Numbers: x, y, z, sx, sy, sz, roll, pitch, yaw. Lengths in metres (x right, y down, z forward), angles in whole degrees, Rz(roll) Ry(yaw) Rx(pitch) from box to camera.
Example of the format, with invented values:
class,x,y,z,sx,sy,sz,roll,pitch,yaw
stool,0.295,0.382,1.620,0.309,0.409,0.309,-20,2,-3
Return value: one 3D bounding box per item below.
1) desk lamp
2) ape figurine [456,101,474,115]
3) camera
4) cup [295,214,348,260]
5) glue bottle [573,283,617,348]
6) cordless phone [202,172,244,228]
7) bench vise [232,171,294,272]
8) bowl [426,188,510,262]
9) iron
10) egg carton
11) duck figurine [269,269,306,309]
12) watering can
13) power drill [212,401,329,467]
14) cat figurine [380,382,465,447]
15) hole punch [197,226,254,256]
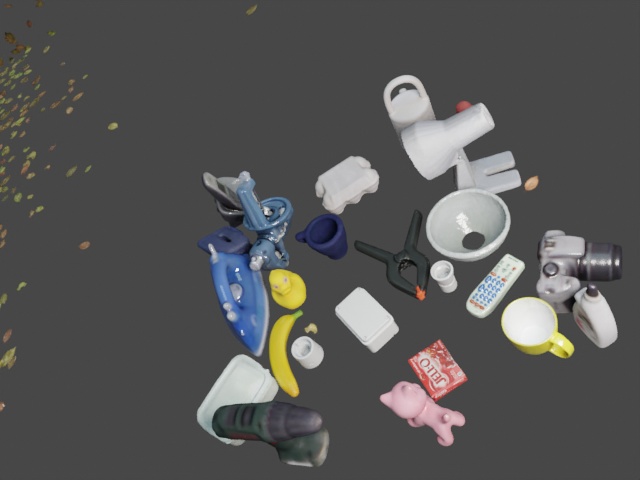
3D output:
class,x,y,z,sx,sy,sz,roll,pitch,yaw
desk lamp,0.293,-0.182,1.192,0.203,0.214,0.118,-17,52,16
ape figurine,0.339,-0.285,1.321,0.078,0.092,0.076,-46,50,-8
camera,0.461,0.048,1.020,0.136,0.101,0.143,0,58,27
cup,0.012,0.005,1.285,0.117,0.095,0.091,-9,54,22
glue bottle,0.445,0.113,0.935,0.037,0.174,0.078,-36,49,0
cordless phone,-0.240,-0.131,1.449,0.094,0.186,0.147,-30,49,5
bench vise,-0.126,-0.042,1.306,0.121,0.220,0.207,-20,51,14
bowl,0.304,-0.018,1.164,0.167,0.075,0.167,-13,53,19
iron,-0.192,0.126,1.274,0.118,0.142,0.257,-28,50,7
egg carton,0.064,-0.133,1.371,0.150,0.070,0.107,-33,49,3
duck figurine,-0.084,0.096,1.277,0.077,0.086,0.104,-37,49,-1
watering can,0.213,-0.297,1.326,0.101,0.195,0.172,-39,49,-2
power drill,-0.066,0.340,1.017,0.229,0.209,0.075,-5,56,24
cat figurine,0.174,0.289,0.989,0.127,0.118,0.067,19,68,36
hole punch,-0.230,0.013,1.407,0.108,0.091,0.101,27,73,38
